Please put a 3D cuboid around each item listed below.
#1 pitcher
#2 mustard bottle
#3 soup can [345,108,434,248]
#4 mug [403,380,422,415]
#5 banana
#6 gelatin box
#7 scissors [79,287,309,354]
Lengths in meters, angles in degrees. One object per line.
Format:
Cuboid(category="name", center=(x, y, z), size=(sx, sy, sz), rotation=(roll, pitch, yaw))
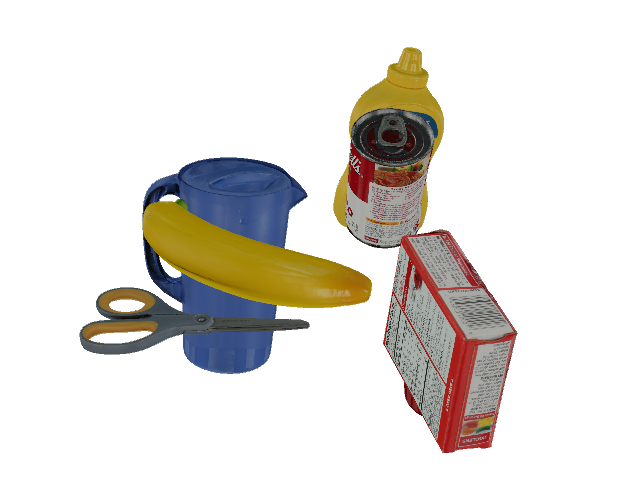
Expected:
Cuboid(category="pitcher", center=(-0.116, 0.030, 1.265), size=(0.149, 0.243, 0.144), rotation=(20, 27, 33))
Cuboid(category="mustard bottle", center=(0.075, -0.103, 1.088), size=(0.096, 0.192, 0.058), rotation=(4, 27, -13))
Cuboid(category="soup can", center=(0.057, -0.051, 0.897), size=(0.068, 0.068, 0.102), rotation=(0, -42, -3))
Cuboid(category="mug", center=(0.133, 0.123, 1.095), size=(0.093, 0.081, 0.117), rotation=(19, 39, 31))
Cuboid(category="banana", center=(-0.058, 0.006, 0.695), size=(0.069, 0.037, 0.198), rotation=(-27, 37, -37))
Cuboid(category="gelatin box", center=(0.063, 0.049, 0.534), size=(0.030, 0.073, 0.089), rotation=(-5, 35, -16))
Cuboid(category="scissors", center=(-0.119, 0.066, 0.976), size=(0.201, 0.016, 0.096), rotation=(-8, 35, -15))
